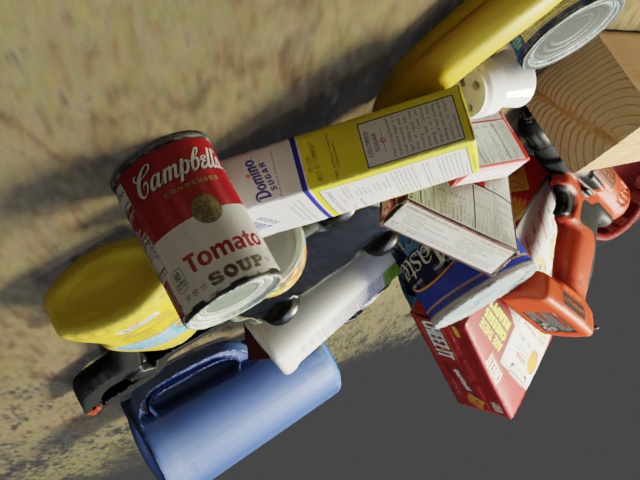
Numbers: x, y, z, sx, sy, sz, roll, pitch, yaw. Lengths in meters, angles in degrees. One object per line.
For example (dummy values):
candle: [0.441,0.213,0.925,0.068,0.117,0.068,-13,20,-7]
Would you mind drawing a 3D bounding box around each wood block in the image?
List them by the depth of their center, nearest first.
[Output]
wood block: [0.283,-0.127,0.972,0.090,0.091,0.205,-40,163,36]

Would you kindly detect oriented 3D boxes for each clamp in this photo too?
clamp: [-0.175,0.109,0.987,0.210,0.036,0.164,-38,164,31]

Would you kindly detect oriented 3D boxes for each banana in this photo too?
banana: [0.104,-0.133,0.695,0.198,0.037,0.069,-36,165,22]

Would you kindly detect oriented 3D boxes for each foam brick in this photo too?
foam brick: [-0.041,0.100,1.161,0.051,0.053,0.078,-10,176,29]

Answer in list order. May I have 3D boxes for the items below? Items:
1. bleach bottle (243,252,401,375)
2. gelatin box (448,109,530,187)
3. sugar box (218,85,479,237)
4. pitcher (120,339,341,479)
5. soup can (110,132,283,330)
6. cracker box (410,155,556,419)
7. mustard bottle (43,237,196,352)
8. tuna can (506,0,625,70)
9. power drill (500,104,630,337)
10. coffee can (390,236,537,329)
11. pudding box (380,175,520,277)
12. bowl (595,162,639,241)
bleach bottle: [0.042,0.028,1.053,0.250,0.068,0.102,-38,168,-6]
gelatin box: [0.114,-0.081,0.824,0.089,0.073,0.030,-14,160,-50]
sugar box: [0.018,-0.049,0.726,0.176,0.048,0.093,-14,168,8]
pitcher: [-0.102,0.183,1.241,0.242,0.145,0.149,-30,180,-15]
soup can: [-0.075,-0.005,0.648,0.068,0.102,0.068,-28,166,-8]
cracker box: [0.186,0.044,1.077,0.213,0.072,0.164,-57,137,-27]
mustard bottle: [-0.132,0.049,0.816,0.096,0.058,0.191,-30,166,1]
tuna can: [0.169,-0.158,0.750,0.086,0.034,0.086,-28,166,-8]
power drill: [0.226,-0.016,1.005,0.057,0.187,0.184,-1,153,44]
coffee can: [0.108,-0.008,0.929,0.102,0.140,0.103,-28,166,-8]
pudding box: [0.099,-0.033,0.832,0.113,0.090,0.039,22,136,-22]
bowl: [0.307,-0.083,1.157,0.161,0.055,0.162,-21,122,-38]
